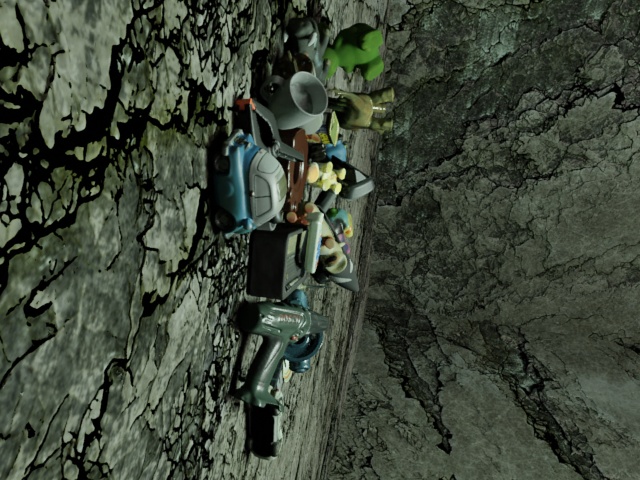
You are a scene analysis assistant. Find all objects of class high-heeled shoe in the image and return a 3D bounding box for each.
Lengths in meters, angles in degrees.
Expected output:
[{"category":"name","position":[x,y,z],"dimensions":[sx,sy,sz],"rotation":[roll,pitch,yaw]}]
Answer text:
[{"category":"high-heeled shoe","position":[0.038,0.018,1.387],"dimensions":[0.086,0.249,0.145],"rotation":[-37,170,-26]}]

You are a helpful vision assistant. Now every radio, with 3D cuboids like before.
[{"category":"radio","position":[-0.077,0.038,1.100],"dimensions":[0.229,0.073,0.131],"rotation":[-28,124,-77]}]

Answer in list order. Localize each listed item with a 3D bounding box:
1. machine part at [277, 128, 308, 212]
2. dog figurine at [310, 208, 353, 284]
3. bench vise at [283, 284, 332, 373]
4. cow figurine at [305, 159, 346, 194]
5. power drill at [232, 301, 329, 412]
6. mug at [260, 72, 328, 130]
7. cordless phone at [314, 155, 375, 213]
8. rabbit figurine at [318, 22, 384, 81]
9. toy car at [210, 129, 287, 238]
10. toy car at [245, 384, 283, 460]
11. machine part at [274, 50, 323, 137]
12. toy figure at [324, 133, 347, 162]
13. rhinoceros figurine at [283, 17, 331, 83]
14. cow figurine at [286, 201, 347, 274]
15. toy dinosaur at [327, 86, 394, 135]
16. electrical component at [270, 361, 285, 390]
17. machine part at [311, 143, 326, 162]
[{"category":"machine part","position":[-0.065,-0.144,1.086],"dimensions":[0.179,0.056,0.179],"rotation":[6,90,-80]},{"category":"dog figurine","position":[0.021,0.018,1.542],"dimensions":[0.219,0.109,0.191],"rotation":[-50,147,-66]},{"category":"bench vise","position":[-0.051,0.182,1.238],"dimensions":[0.240,0.129,0.223],"rotation":[84,14,-67]},{"category":"cow figurine","position":[-0.015,-0.160,1.293],"dimensions":[0.167,0.098,0.068],"rotation":[9,97,-62]},{"category":"power drill","position":[-0.076,0.222,1.041],"dimensions":[0.231,0.086,0.207],"rotation":[31,78,-49]},{"category":"mug","position":[-0.060,-0.242,0.949],"dimensions":[0.107,0.109,0.081],"rotation":[-22,-124,51]},{"category":"cordless phone","position":[0.042,-0.115,1.409],"dimensions":[0.088,0.147,0.184],"rotation":[24,102,-44]},{"category":"rabbit figurine","position":[0.042,-0.440,1.249],"dimensions":[0.159,0.170,0.121],"rotation":[56,-13,27]},{"category":"toy car","position":[-0.101,-0.081,0.809],"dimensions":[0.109,0.103,0.161],"rotation":[-68,164,-58]},{"category":"toy car","position":[-0.117,0.382,1.134],"dimensions":[0.056,0.074,0.201],"rotation":[-55,151,-61]},{"category":"machine part","position":[-0.039,-0.285,1.065],"dimensions":[0.243,0.079,0.079],"rotation":[71,29,-68]},{"category":"toy figure","position":[0.036,-0.223,1.499],"dimensions":[0.089,0.082,0.179],"rotation":[-80,170,-45]},{"category":"rhinoceros figurine","position":[-0.030,-0.377,1.089],"dimensions":[0.190,0.073,0.112],"rotation":[77,34,-68]},{"category":"cow figurine","position":[-0.003,-0.004,1.274],"dimensions":[0.194,0.085,0.127],"rotation":[57,8,-10]},{"category":"toy dinosaur","position":[0.083,-0.320,1.339],"dimensions":[0.471,0.199,0.105],"rotation":[-50,138,-90]},{"category":"electrical component","position":[-0.111,0.299,1.182],"dimensions":[0.075,0.048,0.119],"rotation":[-72,167,-49]},{"category":"machine part","position":[-0.006,-0.217,1.381],"dimensions":[0.139,0.039,0.084],"rotation":[-160,-98,-88]}]
